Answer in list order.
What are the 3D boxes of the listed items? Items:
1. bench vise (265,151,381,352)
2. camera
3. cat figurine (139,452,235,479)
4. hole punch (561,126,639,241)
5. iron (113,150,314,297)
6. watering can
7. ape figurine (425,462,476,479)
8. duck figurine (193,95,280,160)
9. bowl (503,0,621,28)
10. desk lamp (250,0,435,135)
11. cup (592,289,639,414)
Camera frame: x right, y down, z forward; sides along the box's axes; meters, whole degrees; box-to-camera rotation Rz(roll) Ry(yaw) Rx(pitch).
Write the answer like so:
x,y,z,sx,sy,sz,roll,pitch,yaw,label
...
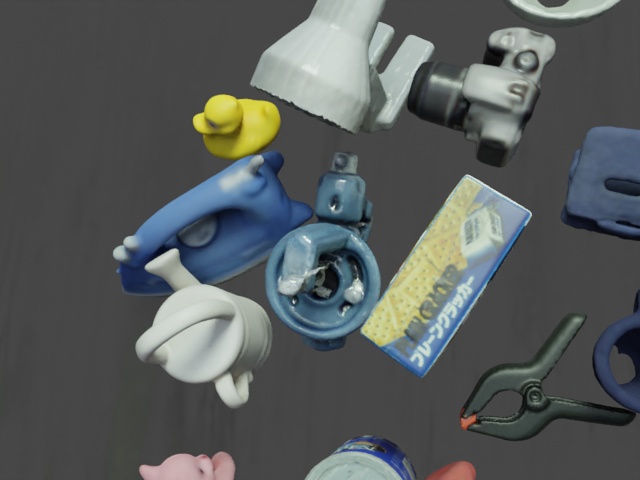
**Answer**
x,y,z,sx,sy,sz,roll,pitch,yaw,label
-0.006,0.004,0.580,0.121,0.220,0.207,-10,76,9,bench vise
0.177,-0.175,0.647,0.136,0.101,0.143,20,82,14,camera
-0.124,0.272,0.595,0.067,0.118,0.127,-40,74,0,cat figurine
0.319,-0.056,0.599,0.108,0.091,0.101,13,80,13,hole punch
-0.145,-0.012,0.650,0.258,0.141,0.118,-31,74,3,iron
-0.127,0.092,0.596,0.172,0.194,0.101,37,87,16,watering can
0.135,0.260,0.563,0.076,0.092,0.078,12,80,13,ape figurine
-0.105,-0.148,0.702,0.104,0.086,0.077,-16,75,7,duck figurine
0.281,-0.314,0.672,0.167,0.075,0.167,-2,77,10,bowl
0.031,-0.196,0.620,0.117,0.214,0.203,28,84,15,desk lamp
0.308,0.109,0.562,0.091,0.095,0.118,4,78,12,cup
